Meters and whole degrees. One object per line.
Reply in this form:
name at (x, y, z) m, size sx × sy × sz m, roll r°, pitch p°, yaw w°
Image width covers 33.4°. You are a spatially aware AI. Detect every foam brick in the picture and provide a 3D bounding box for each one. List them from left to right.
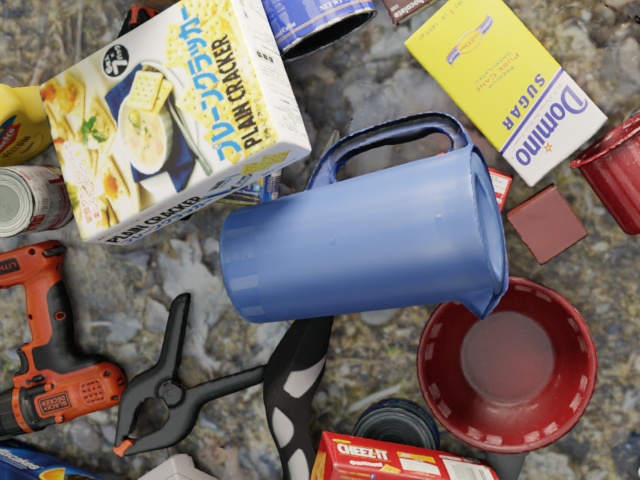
foam brick at (0.203, -0.015, 0.957) m, size 0.051 × 0.078 × 0.053 m, roll -34°, pitch 88°, yaw 11°

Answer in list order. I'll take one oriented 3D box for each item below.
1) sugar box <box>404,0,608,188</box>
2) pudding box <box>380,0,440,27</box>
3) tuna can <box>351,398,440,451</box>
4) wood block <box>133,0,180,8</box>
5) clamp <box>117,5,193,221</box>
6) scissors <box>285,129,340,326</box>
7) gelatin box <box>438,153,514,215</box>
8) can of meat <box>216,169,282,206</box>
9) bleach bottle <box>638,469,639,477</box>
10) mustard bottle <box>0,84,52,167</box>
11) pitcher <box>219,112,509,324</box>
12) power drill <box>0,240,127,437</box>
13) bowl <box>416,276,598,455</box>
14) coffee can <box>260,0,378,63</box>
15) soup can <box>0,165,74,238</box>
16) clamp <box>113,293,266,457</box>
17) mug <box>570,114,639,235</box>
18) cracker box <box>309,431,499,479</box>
sugar box at (0.168, -0.143, 0.969) m, size 0.093 × 0.048 × 0.176 m, roll -43°, pitch 85°, yaw 13°
pudding box at (0.095, -0.263, 0.976) m, size 0.113 × 0.039 × 0.090 m, roll -31°, pitch 88°, yaw 13°
tuna can at (0.072, 0.198, 1.029) m, size 0.086 × 0.033 × 0.086 m, roll 1°, pitch 96°, yaw 12°
wood block at (-0.154, -0.270, 0.944) m, size 0.090 × 0.206 × 0.091 m, roll -10°, pitch 93°, yaw 12°
clamp at (-0.168, -0.117, 1.021) m, size 0.165 × 0.036 × 0.210 m, roll 14°, pitch 97°, yaw 40°
scissors at (-0.007, 0.001, 1.036) m, size 0.096 × 0.016 × 0.202 m, roll 38°, pitch 102°, yaw 5°
gelatin box at (0.132, -0.029, 0.996) m, size 0.073 × 0.030 × 0.089 m, roll 19°, pitch 100°, yaw 11°
can of meat at (-0.084, -0.079, 1.025) m, size 0.102 × 0.057 × 0.084 m, roll 8°, pitch 99°, yaw 12°
bleach bottle at (0.401, 0.147, 0.940) m, size 0.102 × 0.068 × 0.251 m, roll 38°, pitch 99°, yaw 5°
mustard bottle at (-0.316, -0.106, 1.002) m, size 0.096 × 0.191 × 0.058 m, roll -37°, pitch 87°, yaw 13°
pitcher at (0.038, -0.007, 0.947) m, size 0.243 × 0.149 × 0.145 m, roll -11°, pitch 122°, yaw 18°
power drill at (-0.305, 0.104, 1.091) m, size 0.184 × 0.057 × 0.187 m, roll -16°, pitch 95°, yaw 9°
bowl at (0.172, 0.112, 0.985) m, size 0.162 × 0.055 × 0.162 m, roll 0°, pitch 92°, yaw 12°
coffee can at (-0.023, -0.247, 0.971) m, size 0.103 × 0.102 × 0.140 m, roll -26°, pitch 90°, yaw 13°
soup can at (-0.289, -0.039, 1.049) m, size 0.068 × 0.102 × 0.068 m, roll 1°, pitch 96°, yaw 12°
clamp at (-0.134, 0.152, 1.059) m, size 0.120 × 0.039 × 0.171 m, roll 33°, pitch 91°, yaw 11°
mug at (0.289, -0.064, 0.936) m, size 0.117 × 0.093 × 0.081 m, roll -37°, pitch 93°, yaw -22°
cracker box at (0.058, 0.295, 0.986) m, size 0.164 × 0.072 × 0.214 m, roll 11°, pitch 107°, yaw -12°
